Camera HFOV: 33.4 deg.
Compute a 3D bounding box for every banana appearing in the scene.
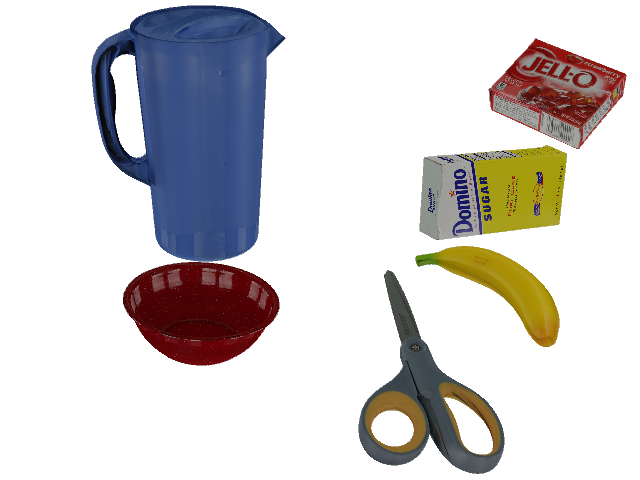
[{"bbox_3d":[0.180,0.048,1.061,0.069,0.037,0.198,-33,36,-19],"label":"banana"}]

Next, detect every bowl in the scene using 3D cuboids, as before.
[{"bbox_3d":[-0.125,0.083,1.114,0.162,0.055,0.162,5,27,-3],"label":"bowl"}]

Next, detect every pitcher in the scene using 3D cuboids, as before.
[{"bbox_3d":[-0.127,-0.105,1.067,0.149,0.243,0.144,13,29,23],"label":"pitcher"}]

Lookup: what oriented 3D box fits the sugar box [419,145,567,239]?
[{"bbox_3d":[0.204,-0.057,1.255,0.176,0.093,0.048,-9,21,-26],"label":"sugar box"}]

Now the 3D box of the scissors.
[{"bbox_3d":[0.048,0.082,0.700,0.096,0.016,0.202,-9,35,-21],"label":"scissors"}]

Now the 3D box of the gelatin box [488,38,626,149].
[{"bbox_3d":[0.198,-0.125,0.895,0.089,0.073,0.030,30,-28,28],"label":"gelatin box"}]
